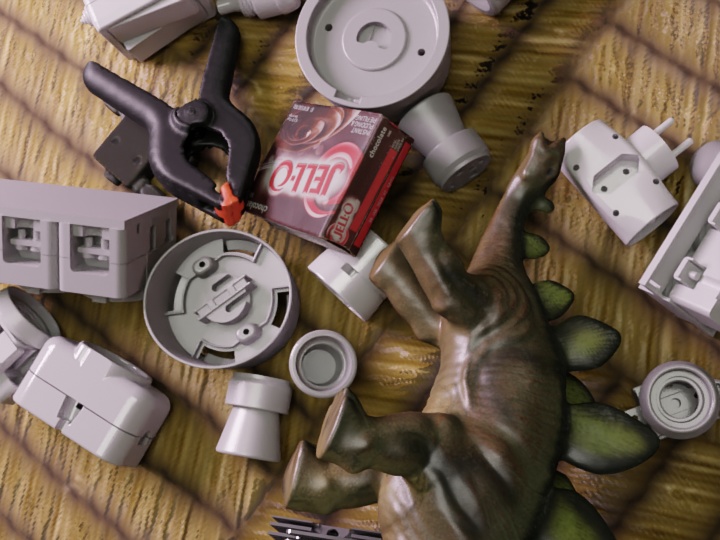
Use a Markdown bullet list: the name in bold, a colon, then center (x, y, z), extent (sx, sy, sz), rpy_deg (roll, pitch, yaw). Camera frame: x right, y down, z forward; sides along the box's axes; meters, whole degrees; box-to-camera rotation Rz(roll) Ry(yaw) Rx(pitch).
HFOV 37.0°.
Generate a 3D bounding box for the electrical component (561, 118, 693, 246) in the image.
- **electrical component**: center (0.185, -0.069, 0.719), extent (0.079, 0.043, 0.077), rpy_deg (-38, 74, 2)

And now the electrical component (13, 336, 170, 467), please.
- **electrical component**: center (-0.186, 0.089, 0.758), extent (0.095, 0.053, 0.059), rpy_deg (29, 86, 15)

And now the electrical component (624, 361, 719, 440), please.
- **electrical component**: center (0.200, 0.083, 0.679), extent (0.066, 0.055, 0.048), rpy_deg (-22, 75, 7)

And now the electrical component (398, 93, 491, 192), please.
- **electrical component**: center (0.059, -0.088, 0.748), extent (0.045, 0.045, 0.055), rpy_deg (-34, 74, 3)

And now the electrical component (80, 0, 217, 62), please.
- **electrical component**: center (-0.165, -0.201, 0.808), extent (0.096, 0.062, 0.061), rpy_deg (-27, 75, 5)

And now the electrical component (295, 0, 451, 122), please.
- **electrical component**: center (0.014, -0.156, 0.763), extent (0.108, 0.060, 0.108), rpy_deg (-2, 78, 11)

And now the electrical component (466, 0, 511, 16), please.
- **electrical component**: center (0.073, -0.252, 0.775), extent (0.138, 0.052, 0.073), rpy_deg (43, 89, 16)

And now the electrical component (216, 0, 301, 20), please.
- **electrical component**: center (-0.077, -0.204, 0.805), extent (0.061, 0.035, 0.035), rpy_deg (-12, 77, 12)

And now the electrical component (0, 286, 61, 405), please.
- **electrical component**: center (-0.256, 0.049, 0.779), extent (0.057, 0.058, 0.078), rpy_deg (-42, 73, 4)

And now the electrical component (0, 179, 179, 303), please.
- **electrical component**: center (-0.216, -0.021, 0.762), extent (0.150, 0.089, 0.061), rpy_deg (7, 105, 13)

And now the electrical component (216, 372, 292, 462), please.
- **electrical component**: center (-0.072, 0.101, 0.737), extent (0.045, 0.045, 0.055), rpy_deg (8, 80, 13)

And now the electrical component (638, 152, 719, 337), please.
- **electrical component**: center (0.240, -0.022, 0.676), extent (0.121, 0.079, 0.063), rpy_deg (-58, 33, 0)

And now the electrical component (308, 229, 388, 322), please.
- **electrical component**: center (0.000, 0.000, 0.738), extent (0.055, 0.055, 0.047), rpy_deg (42, 86, 16)

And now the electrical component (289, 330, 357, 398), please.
- **electrical component**: center (-0.028, 0.065, 0.724), extent (0.044, 0.065, 0.044), rpy_deg (1, 82, -7)

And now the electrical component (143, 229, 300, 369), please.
- **electrical component**: center (-0.093, 0.022, 0.747), extent (0.099, 0.064, 0.099), rpy_deg (-2, 78, 11)
